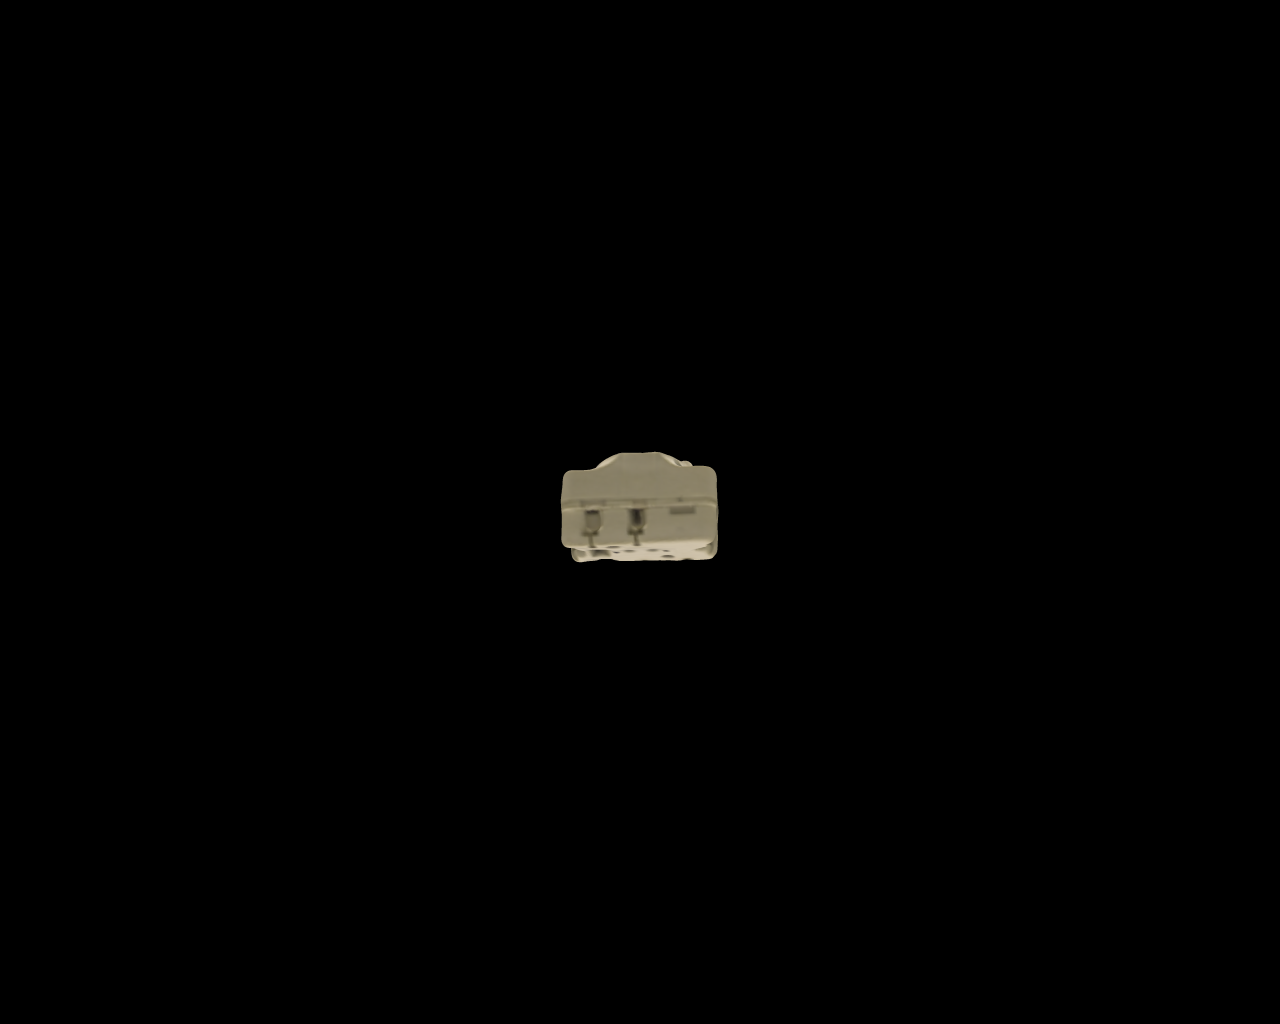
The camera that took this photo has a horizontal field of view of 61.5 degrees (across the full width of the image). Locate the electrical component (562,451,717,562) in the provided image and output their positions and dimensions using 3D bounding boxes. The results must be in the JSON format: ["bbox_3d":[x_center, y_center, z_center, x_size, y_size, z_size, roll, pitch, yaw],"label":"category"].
[{"bbox_3d":[0.001,-0.003,0.650,0.089,0.056,0.050,-1,-15,5],"label":"electrical component"}]
